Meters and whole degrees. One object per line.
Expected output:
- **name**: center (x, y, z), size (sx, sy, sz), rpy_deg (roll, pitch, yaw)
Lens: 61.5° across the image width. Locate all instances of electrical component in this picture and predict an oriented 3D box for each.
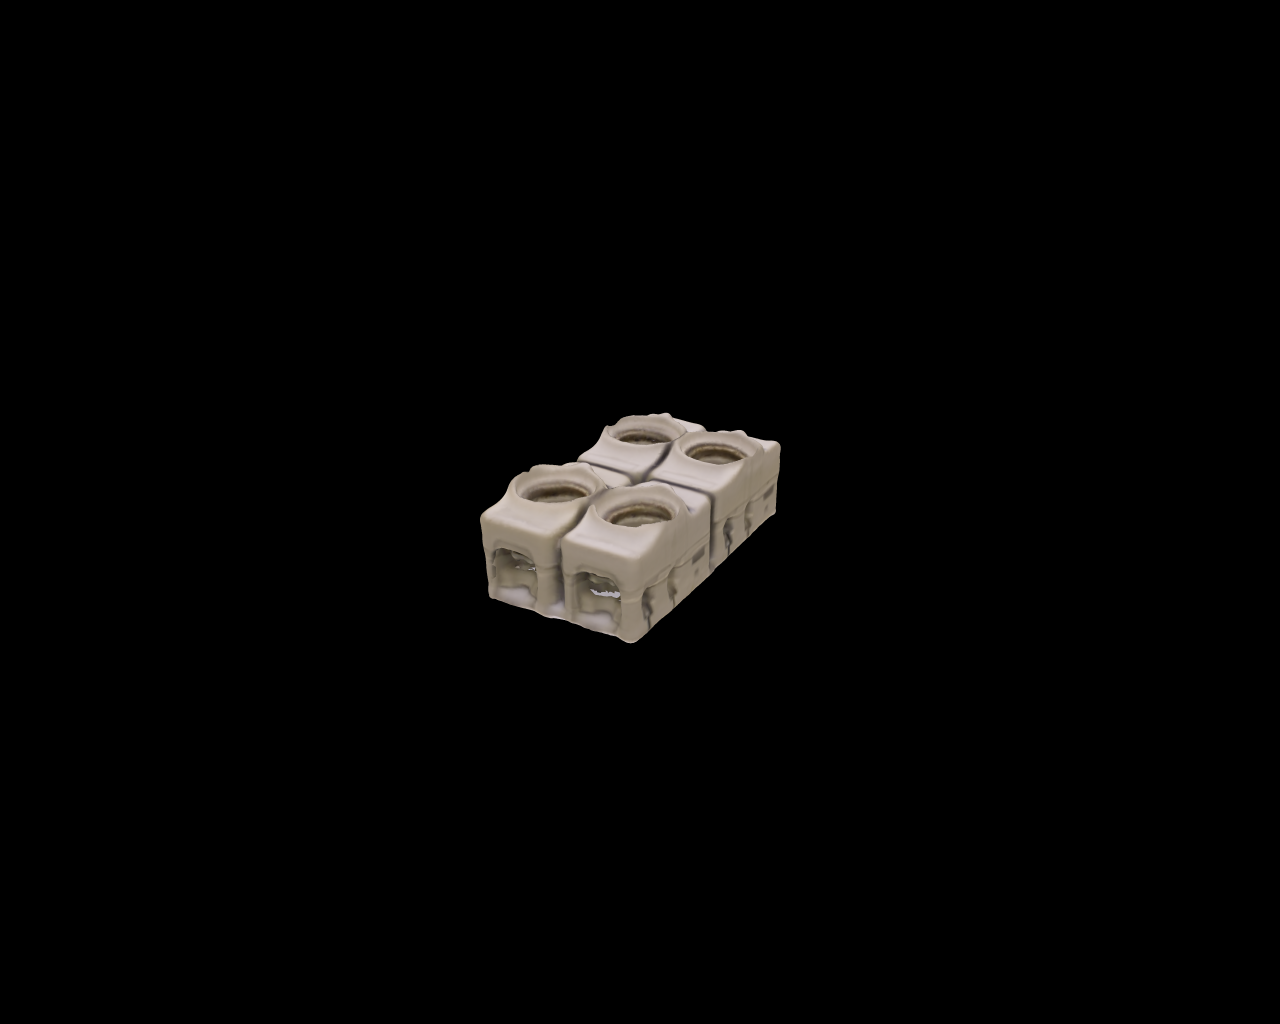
- **electrical component**: center (0.001, -0.003, 0.650), size (0.105, 0.060, 0.186), rpy_deg (16, 31, 28)
